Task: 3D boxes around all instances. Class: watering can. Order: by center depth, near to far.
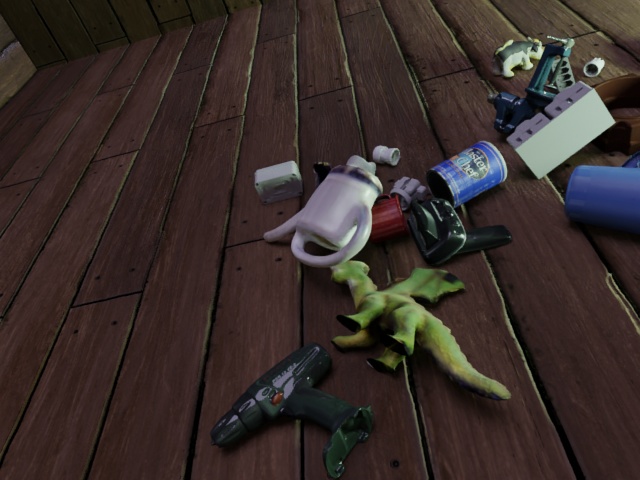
[{"bbox_3d":[0.003,-0.055,1.085,0.349,0.103,0.226,15,70,57],"label":"watering can"}]

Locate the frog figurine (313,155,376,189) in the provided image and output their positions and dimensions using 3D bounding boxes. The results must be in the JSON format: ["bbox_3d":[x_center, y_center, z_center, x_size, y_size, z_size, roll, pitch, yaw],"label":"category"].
[{"bbox_3d":[0.068,-0.143,1.254,0.137,0.122,0.160,-4,5,31],"label":"frog figurine"}]

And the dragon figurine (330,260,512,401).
[{"bbox_3d":[0.166,0.119,0.897,0.412,0.119,0.247,17,44,35],"label":"dragon figurine"}]
